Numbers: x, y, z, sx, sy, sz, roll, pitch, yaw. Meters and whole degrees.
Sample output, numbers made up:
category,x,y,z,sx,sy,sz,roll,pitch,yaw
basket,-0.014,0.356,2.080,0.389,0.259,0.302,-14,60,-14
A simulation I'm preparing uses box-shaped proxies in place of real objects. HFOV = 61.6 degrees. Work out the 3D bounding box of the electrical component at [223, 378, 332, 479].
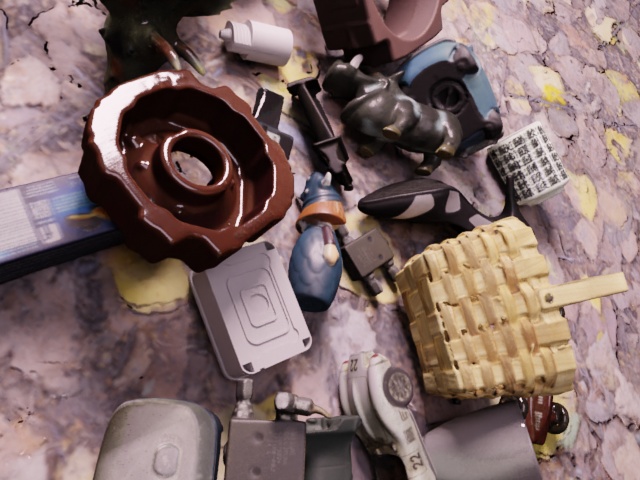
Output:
category,x,y,z,sx,sy,sz,roll,pitch,yaw
electrical component,-0.035,0.162,0.414,0.078,0.045,0.102,11,69,-7

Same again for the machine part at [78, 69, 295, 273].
category,x,y,z,sx,sy,sz,roll,pitch,yaw
machine part,-0.111,-0.060,0.459,0.179,0.056,0.179,19,55,-30

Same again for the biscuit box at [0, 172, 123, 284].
category,x,y,z,sx,sy,sz,roll,pitch,yaw
biscuit box,-0.219,-0.015,0.449,0.203,0.063,0.059,-21,83,-34

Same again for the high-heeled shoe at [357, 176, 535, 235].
category,x,y,z,sx,sy,sz,roll,pitch,yaw
high-heeled shoe,0.163,-0.004,0.678,0.249,0.086,0.145,-8,105,-15

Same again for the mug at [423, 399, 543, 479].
category,x,y,z,sx,sy,sz,roll,pitch,yaw
mug,0.166,0.216,0.569,0.107,0.109,0.080,-15,86,10

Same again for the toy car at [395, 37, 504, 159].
category,x,y,z,sx,sy,sz,roll,pitch,yaw
toy car,0.184,-0.198,0.728,0.161,0.109,0.103,50,38,-16

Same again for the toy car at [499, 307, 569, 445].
category,x,y,z,sx,sy,sz,roll,pitch,yaw
toy car,0.273,0.150,0.679,0.089,0.053,0.202,23,61,-25

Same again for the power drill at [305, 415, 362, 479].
category,x,y,z,sx,sy,sz,roll,pitch,yaw
power drill,-0.021,0.256,0.454,0.232,0.086,0.207,4,66,-28

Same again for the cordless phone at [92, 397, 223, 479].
category,x,y,z,sx,sy,sz,roll,pitch,yaw
cordless phone,-0.172,0.186,0.392,0.184,0.089,0.146,14,66,-21

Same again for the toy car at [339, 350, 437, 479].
category,x,y,z,sx,sy,sz,roll,pitch,yaw
toy car,0.074,0.206,0.528,0.056,0.073,0.201,-18,82,-34

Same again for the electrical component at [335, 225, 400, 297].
category,x,y,z,sx,sy,sz,roll,pitch,yaw
electrical component,0.054,0.015,0.620,0.063,0.021,0.094,-31,89,-35

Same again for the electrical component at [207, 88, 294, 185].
category,x,y,z,sx,sy,sz,roll,pitch,yaw
electrical component,-0.071,-0.101,0.574,0.075,0.048,0.119,16,65,-25

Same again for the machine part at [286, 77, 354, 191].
category,x,y,z,sx,sy,sz,roll,pitch,yaw
machine part,0.003,-0.126,0.619,0.139,0.039,0.084,68,14,17

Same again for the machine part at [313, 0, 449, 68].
category,x,y,z,sx,sy,sz,roll,pitch,yaw
machine part,0.074,-0.335,0.674,0.201,0.087,0.200,-41,126,-35

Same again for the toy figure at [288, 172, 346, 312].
category,x,y,z,sx,sy,sz,roll,pitch,yaw
toy figure,-0.003,-0.002,0.570,0.057,0.064,0.154,50,41,-51

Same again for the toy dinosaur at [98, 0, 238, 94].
category,x,y,z,sx,sy,sz,roll,pitch,yaw
toy dinosaur,-0.129,-0.328,0.534,0.192,0.131,0.405,21,73,10

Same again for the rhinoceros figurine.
category,x,y,z,sx,sy,sz,roll,pitch,yaw
rhinoceros figurine,0.092,-0.157,0.663,0.190,0.073,0.112,24,68,-11
